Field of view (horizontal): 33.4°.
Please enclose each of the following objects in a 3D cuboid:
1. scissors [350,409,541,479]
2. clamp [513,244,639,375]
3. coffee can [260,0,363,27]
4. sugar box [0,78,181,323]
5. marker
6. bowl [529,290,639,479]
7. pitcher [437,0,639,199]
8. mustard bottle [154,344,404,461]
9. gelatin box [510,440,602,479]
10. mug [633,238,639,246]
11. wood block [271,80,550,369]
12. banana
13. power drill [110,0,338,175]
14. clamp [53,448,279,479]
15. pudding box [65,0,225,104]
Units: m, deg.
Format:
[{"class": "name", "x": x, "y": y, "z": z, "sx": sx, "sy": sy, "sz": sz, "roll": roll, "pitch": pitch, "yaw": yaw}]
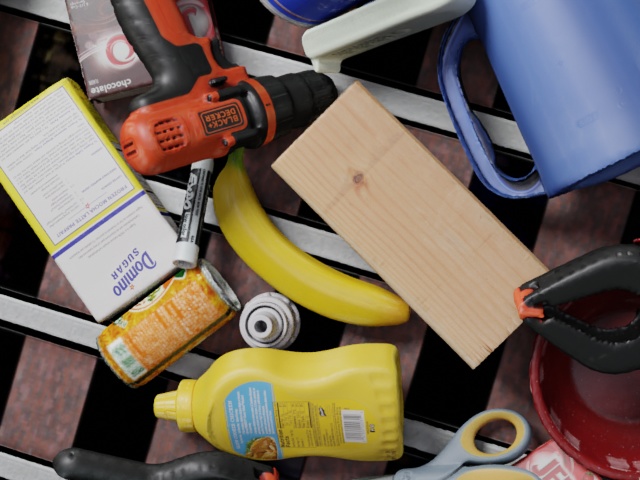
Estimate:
[{"class": "scissors", "x": 0.079, "y": 0.170, "z": 0.831, "sx": 0.202, "sy": 0.016, "sz": 0.096, "roll": 5, "pitch": 65, "yaw": 23}, {"class": "clamp", "x": 0.241, "y": 0.041, "z": 0.728, "sx": 0.210, "sy": 0.036, "sz": 0.165, "roll": 10, "pitch": 110, "yaw": -1}, {"class": "coffee can", "x": 0.021, "y": -0.224, "z": 0.762, "sx": 0.102, "sy": 0.141, "sz": 0.103, "roll": 9, "pitch": 74, "yaw": -35}, {"class": "sugar box", "x": -0.185, "y": -0.032, "z": 0.851, "sx": 0.093, "sy": 0.048, "sz": 0.176, "roll": -35, "pitch": 90, "yaw": 3}, {"class": "marker", "x": -0.096, "y": -0.036, "z": 0.834, "sx": 0.020, "sy": 0.020, "sz": 0.121, "roll": 5, "pitch": 67, "yaw": 5}, {"class": "bowl", "x": 0.237, "y": 0.098, "z": 0.803, "sx": 0.162, "sy": 0.055, "sz": 0.162, "roll": 0, "pitch": 90, "yaw": 6}, {"class": "pitcher", "x": 0.167, "y": -0.156, "z": 0.781, "sx": 0.149, "sy": 0.145, "sz": 0.243, "roll": -23, "pitch": 83, "yaw": -25}, {"class": "mustard bottle", "x": -0.033, "y": 0.127, "z": 0.820, "sx": 0.191, "sy": 0.058, "sz": 0.096, "roll": -2, "pitch": 125, "yaw": 7}, {"class": "gelatin box", "x": 0.182, "y": 0.200, "z": 0.804, "sx": 0.073, "sy": 0.030, "sz": 0.089, "roll": -34, "pitch": 60, "yaw": 6}, {"class": "mug", "x": 0.298, "y": -0.017, "z": 0.788, "sx": 0.117, "sy": 0.093, "sz": 0.081, "roll": 22, "pitch": 86, "yaw": -26}, {"class": "wood block", "x": 0.071, "y": -0.012, "z": 0.800, "sx": 0.091, "sy": 0.090, "sz": 0.206, "roll": -45, "pitch": 88, "yaw": 5}, {"class": "banana", "x": -0.020, "y": 0.010, "z": 0.832, "sx": 0.198, "sy": 0.037, "sz": 0.070, "roll": 45, "pitch": 116, "yaw": 2}, {"class": "power drill", "x": -0.085, "y": -0.155, "z": 0.794, "sx": 0.184, "sy": 0.057, "sz": 0.187, "roll": -22, "pitch": 92, "yaw": -34}, {"class": "clamp", "x": -0.119, "y": 0.190, "z": 0.821, "sx": 0.171, "sy": 0.120, "sz": 0.039, "roll": -13, "pitch": 48, "yaw": 3}, {"class": "pudding box", "x": -0.138, "y": -0.165, "z": 0.849, "sx": 0.113, "sy": 0.039, "sz": 0.090, "roll": -14, "pitch": 88, "yaw": 5}]
